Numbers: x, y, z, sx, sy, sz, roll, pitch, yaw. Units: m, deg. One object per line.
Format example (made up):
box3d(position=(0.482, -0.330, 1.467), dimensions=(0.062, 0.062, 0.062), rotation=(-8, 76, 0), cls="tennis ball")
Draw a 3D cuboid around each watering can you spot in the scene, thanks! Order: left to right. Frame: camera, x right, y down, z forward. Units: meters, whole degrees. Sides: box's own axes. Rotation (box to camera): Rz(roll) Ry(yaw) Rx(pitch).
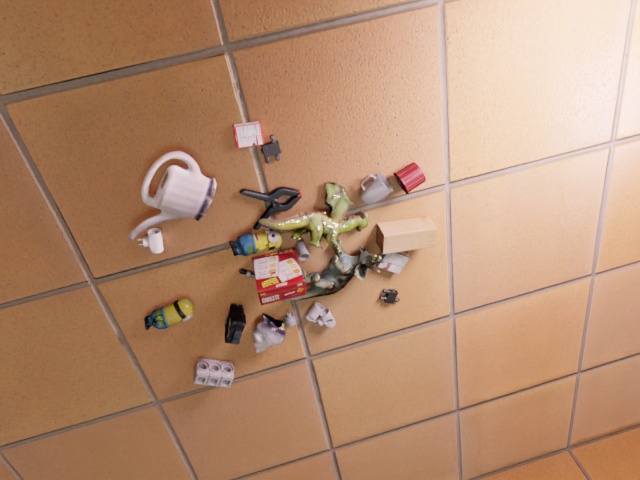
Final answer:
box3d(position=(-0.471, -0.121, 1.660), dimensions=(0.223, 0.106, 0.342), rotation=(19, 113, -25), cls="watering can")

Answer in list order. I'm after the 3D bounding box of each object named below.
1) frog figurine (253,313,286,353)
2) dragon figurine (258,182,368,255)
box3d(position=(-0.211, 0.389, 2.033), dimensions=(0.136, 0.124, 0.158), rotation=(22, 103, -46), cls="frog figurine")
box3d(position=(0.006, -0.092, 1.822), dimensions=(0.407, 0.123, 0.242), rotation=(22, 92, -29), cls="dragon figurine")
